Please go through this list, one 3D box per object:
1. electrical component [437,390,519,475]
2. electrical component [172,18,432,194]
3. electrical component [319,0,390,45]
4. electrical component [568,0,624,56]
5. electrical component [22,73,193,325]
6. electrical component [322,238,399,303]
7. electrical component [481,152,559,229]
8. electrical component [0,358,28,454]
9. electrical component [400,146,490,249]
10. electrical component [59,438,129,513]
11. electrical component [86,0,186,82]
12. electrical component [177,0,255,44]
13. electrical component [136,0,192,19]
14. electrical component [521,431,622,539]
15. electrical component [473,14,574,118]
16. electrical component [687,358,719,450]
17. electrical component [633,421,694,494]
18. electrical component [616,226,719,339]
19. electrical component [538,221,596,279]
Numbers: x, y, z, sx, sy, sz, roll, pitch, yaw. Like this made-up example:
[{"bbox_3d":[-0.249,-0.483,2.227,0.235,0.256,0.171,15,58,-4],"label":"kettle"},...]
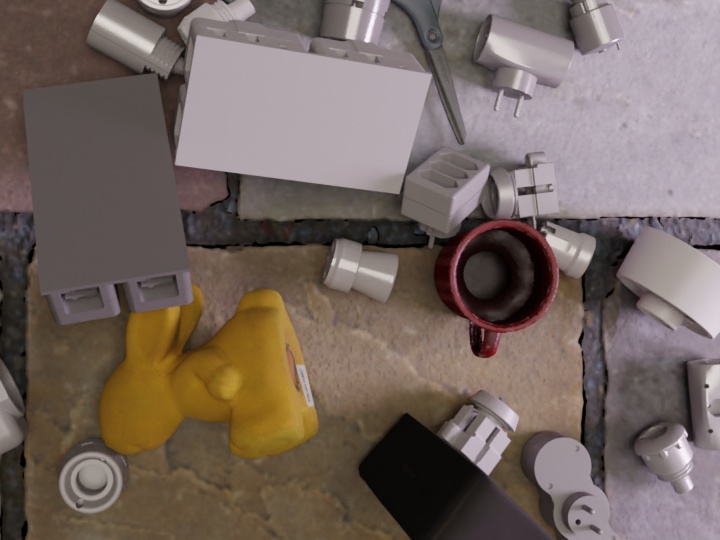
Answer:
[{"bbox_3d":[0.105,0.138,0.930,0.055,0.048,0.066,-52,124,-9],"label":"electrical component"},{"bbox_3d":[-0.050,-0.132,0.867,0.186,0.060,0.105,6,118,-17],"label":"electrical component"},{"bbox_3d":[-0.006,-0.212,0.906,0.055,0.055,0.047,12,92,-10],"label":"electrical component"},{"bbox_3d":[0.203,-0.226,0.948,0.040,0.040,0.078,-22,94,-9],"label":"electrical component"},{"bbox_3d":[-0.195,-0.056,0.833,0.105,0.060,0.186,-9,60,-9],"label":"electrical component"},{"bbox_3d":[0.000,0.000,0.914,0.055,0.045,0.045,16,88,-9],"label":"electrical component"},{"bbox_3d":[0.138,-0.068,0.937,0.055,0.048,0.066,-8,92,-17],"label":"electrical component"},{"bbox_3d":[-0.308,0.103,0.857,0.059,0.054,0.095,-26,95,-8],"label":"electrical component"},{"bbox_3d":[0.070,-0.053,0.917,0.047,0.076,0.066,26,42,22],"label":"electrical component"},{"bbox_3d":[-0.218,0.169,0.877,0.055,0.047,0.055,0,91,-10],"label":"electrical component"},{"bbox_3d":[-0.177,-0.183,0.881,0.081,0.043,0.043,29,86,-9],"label":"electrical component"},{"bbox_3d":[-0.116,-0.203,0.892,0.062,0.043,0.043,-38,97,-8],"label":"electrical component"},{"bbox_3d":[-0.161,-0.235,0.881,0.055,0.047,0.055,0,91,-11],"label":"electrical component"},{"bbox_3d":[0.192,0.210,0.935,0.052,0.074,0.138,-23,95,-9],"label":"electrical component"},{"bbox_3d":[0.137,-0.173,0.935,0.077,0.043,0.079,16,88,-9],"label":"electrical component"},{"bbox_3d":[0.339,0.119,0.974,0.079,0.043,0.077,-6,92,-9],"label":"electrical component"},{"bbox_3d":[0.278,0.171,0.965,0.048,0.048,0.062,-31,102,-8],"label":"electrical component"},{"bbox_3d":[0.274,0.017,0.932,0.108,0.108,0.060,35,91,-8],"label":"electrical component"},{"bbox_3d":[0.178,-0.019,0.947,0.046,0.040,0.040,23,87,-3],"label":"electrical component"}]
